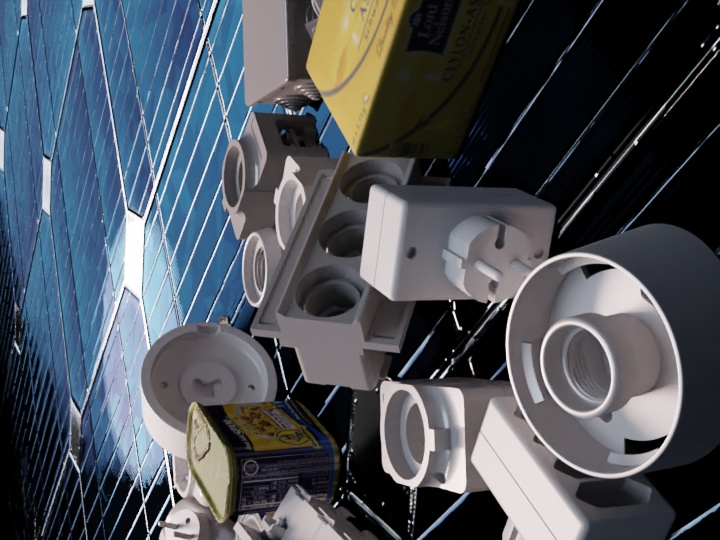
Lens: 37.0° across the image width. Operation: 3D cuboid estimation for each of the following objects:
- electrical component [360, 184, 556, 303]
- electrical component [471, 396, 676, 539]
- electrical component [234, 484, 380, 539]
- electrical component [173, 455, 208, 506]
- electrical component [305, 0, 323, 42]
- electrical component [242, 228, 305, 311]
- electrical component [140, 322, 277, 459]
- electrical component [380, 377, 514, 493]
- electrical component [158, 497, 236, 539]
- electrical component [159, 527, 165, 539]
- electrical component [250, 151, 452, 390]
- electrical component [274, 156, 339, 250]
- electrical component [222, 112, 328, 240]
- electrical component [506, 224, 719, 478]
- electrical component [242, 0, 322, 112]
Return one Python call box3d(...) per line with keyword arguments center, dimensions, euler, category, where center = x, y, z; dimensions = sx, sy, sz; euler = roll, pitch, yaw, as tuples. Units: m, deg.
box3d(center=(0.054, -0.008, 0.500), dimensions=(0.076, 0.083, 0.047), euler=(-143, 57, -60), category="electrical component")
box3d(center=(0.086, 0.109, 0.476), dimensions=(0.083, 0.047, 0.075), euler=(-125, 41, -51), category="electrical component")
box3d(center=(-0.022, 0.189, 0.683), dimensions=(0.063, 0.079, 0.121), euler=(-59, 27, -3), category="electrical component")
box3d(center=(-0.124, 0.163, 0.918), dimensions=(0.095, 0.059, 0.053), euler=(-161, 72, -64), category="electrical component")
box3d(center=(-0.003, -0.163, 0.659), dimensions=(0.055, 0.066, 0.048), euler=(-111, -6, -51), category="electrical component")
box3d(center=(-0.048, -0.001, 0.753), dimensions=(0.058, 0.057, 0.078), euler=(-169, 80, -65), category="electrical component")
box3d(center=(-0.125, 0.103, 0.868), dimensions=(0.060, 0.108, 0.108), euler=(110, 149, -49), category="electrical component")
box3d(center=(0.047, 0.082, 0.549), dimensions=(0.089, 0.056, 0.050), euler=(173, 96, -65), category="electrical component")
box3d(center=(-0.135, 0.221, 0.896), dimensions=(0.077, 0.079, 0.043), euler=(22, 84, 39), category="electrical component")
box3d(center=(-0.139, 0.272, 0.947), dimensions=(0.096, 0.062, 0.061), euler=(-126, 43, -52), category="electrical component")
box3d(center=(0.000, 0.000, 0.585), dimensions=(0.063, 0.079, 0.121), euler=(77, -155, -46), category="electrical component")
box3d(center=(-0.019, -0.035, 0.691), dimensions=(0.089, 0.056, 0.050), euler=(-129, 45, -54), category="electrical component")
box3d(center=(-0.067, -0.068, 0.796), dimensions=(0.089, 0.056, 0.050), euler=(115, 145, -43), category="electrical component")
box3d(center=(0.108, 0.033, 0.435), dimensions=(0.099, 0.064, 0.099), euler=(16, 111, 51), category="electrical component")
box3d(center=(-0.045, -0.165, 0.755), dimensions=(0.100, 0.048, 0.099), euler=(171, 98, -65), category="electrical component")
